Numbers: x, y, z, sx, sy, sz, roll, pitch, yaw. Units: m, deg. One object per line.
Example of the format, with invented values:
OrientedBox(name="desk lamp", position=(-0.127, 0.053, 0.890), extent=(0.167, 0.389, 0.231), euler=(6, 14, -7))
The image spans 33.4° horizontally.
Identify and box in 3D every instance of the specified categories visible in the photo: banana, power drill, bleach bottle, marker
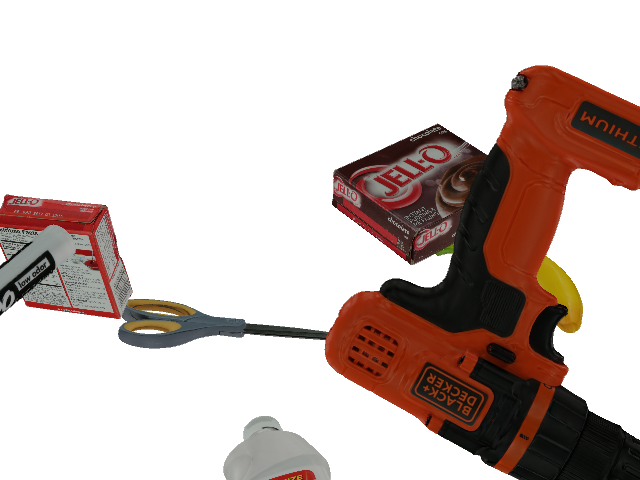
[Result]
OrientedBox(name="banana", position=(0.201, 0.036, 1.060), extent=(0.069, 0.037, 0.198), euler=(-34, 36, -19))
OrientedBox(name="power drill", position=(0.118, 0.025, 0.517), extent=(0.184, 0.188, 0.057), euler=(28, 7, 5))
OrientedBox(name="bleach bottle", position=(-0.029, 0.211, 0.720), extent=(0.102, 0.068, 0.251), euler=(-9, 32, -8))
OrientedBox(name="marker", position=(-0.160, 0.033, 0.492), extent=(0.020, 0.020, 0.121), euler=(0, 34, 39))

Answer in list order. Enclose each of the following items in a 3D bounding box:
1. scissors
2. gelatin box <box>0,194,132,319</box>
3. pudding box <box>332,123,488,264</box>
OrientedBox(name="scissors", position=(-0.091, 0.083, 0.949), extent=(0.202, 0.016, 0.096), euler=(10, 19, 14))
OrientedBox(name="gelatin box", position=(-0.174, 0.011, 0.725), extent=(0.073, 0.030, 0.089), euler=(6, -44, 13))
OrientedBox(name="pudding box", position=(0.078, -0.037, 0.799), extent=(0.113, 0.039, 0.090), euler=(-25, 48, -33))
